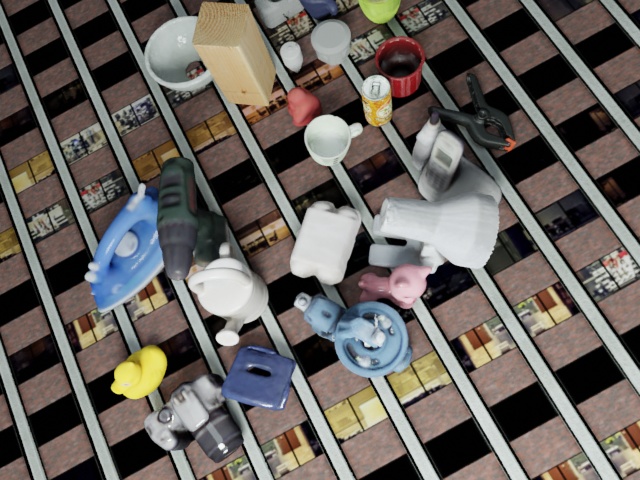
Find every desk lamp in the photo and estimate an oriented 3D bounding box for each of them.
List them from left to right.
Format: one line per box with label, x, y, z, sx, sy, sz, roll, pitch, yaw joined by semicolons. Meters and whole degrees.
desk lamp;0.178;-0.011;0.943;0.203;0.214;0.118;6;75;10

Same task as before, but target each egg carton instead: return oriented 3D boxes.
egg carton;0.010;0.004;1.040;0.107;0.069;0.150;15;77;12

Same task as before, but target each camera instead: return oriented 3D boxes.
camera;-0.206;0.316;0.969;0.143;0.101;0.136;-40;73;-4

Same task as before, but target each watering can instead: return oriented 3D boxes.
watering can;-0.155;0.088;0.976;0.101;0.194;0.172;-29;72;0

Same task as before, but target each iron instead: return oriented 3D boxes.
iron;-0.361;0.014;1.056;0.118;0.141;0.258;29;81;15

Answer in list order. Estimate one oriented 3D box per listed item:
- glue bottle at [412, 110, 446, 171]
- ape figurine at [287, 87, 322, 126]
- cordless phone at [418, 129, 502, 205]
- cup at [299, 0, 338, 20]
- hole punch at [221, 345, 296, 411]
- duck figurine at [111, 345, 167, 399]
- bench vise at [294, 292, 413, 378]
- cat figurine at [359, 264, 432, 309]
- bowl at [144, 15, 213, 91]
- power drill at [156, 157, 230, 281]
glue bottle;0.198;-0.182;1.009;0.078;0.173;0.037;-41;72;-4
ape figurine;-0.039;-0.266;1.111;0.076;0.092;0.078;9;76;11
cordless phone;0.242;-0.106;0.975;0.147;0.185;0.094;38;83;17
cup;0.006;-0.485;1.164;0.091;0.095;0.117;-33;72;-1
hole punch;-0.105;0.234;0.982;0.108;0.091;0.101;12;77;12
duck figurine;-0.327;0.233;1.019;0.077;0.086;0.104;36;83;16
bench vise;0.045;0.150;0.915;0.207;0.220;0.121;9;76;11
cat figurine;0.127;0.076;0.977;0.127;0.118;0.067;-2;74;8
bowl;-0.271;-0.373;1.185;0.167;0.075;0.167;-2;74;8
power drill;-0.224;-0.021;1.010;0.075;0.208;0.229;-13;73;5
